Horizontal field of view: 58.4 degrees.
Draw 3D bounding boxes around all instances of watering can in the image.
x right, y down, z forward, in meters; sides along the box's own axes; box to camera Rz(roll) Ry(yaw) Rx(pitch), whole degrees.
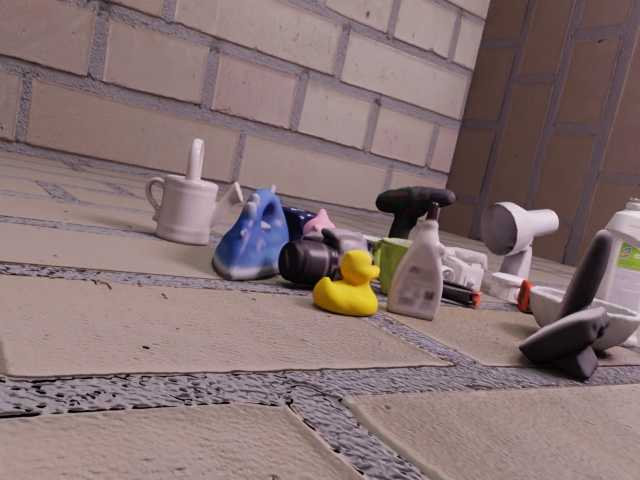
[{"bbox_3d":[-0.236,-0.093,1.084,0.173,0.194,0.100,9,7,-27],"label":"watering can"}]

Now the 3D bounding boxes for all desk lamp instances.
[{"bbox_3d":[0.467,0.024,1.333,0.204,0.213,0.117,9,7,-28],"label":"desk lamp"}]

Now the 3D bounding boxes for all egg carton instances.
[{"bbox_3d":[0.365,0.060,1.474,0.107,0.069,0.151,16,7,33],"label":"egg carton"}]

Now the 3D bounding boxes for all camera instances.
[{"bbox_3d":[-0.001,0.026,0.912,0.137,0.101,0.142,8,7,-34],"label":"camera"}]

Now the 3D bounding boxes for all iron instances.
[{"bbox_3d":[-0.106,-0.022,0.939,0.118,0.141,0.258,13,6,2],"label":"iron"}]

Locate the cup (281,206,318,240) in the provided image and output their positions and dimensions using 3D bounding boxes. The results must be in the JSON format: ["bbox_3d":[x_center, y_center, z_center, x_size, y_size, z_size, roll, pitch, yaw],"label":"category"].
[{"bbox_3d":[-0.049,-0.017,1.227,0.092,0.095,0.117,12,6,-7],"label":"cup"}]

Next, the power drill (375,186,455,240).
[{"bbox_3d":[0.226,-0.038,1.443,0.076,0.208,0.228,6,8,-43],"label":"power drill"}]

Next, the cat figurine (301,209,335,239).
[{"bbox_3d":[0.010,0.004,1.051,0.067,0.118,0.128,17,8,36],"label":"cat figurine"}]

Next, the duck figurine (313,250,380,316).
[{"bbox_3d":[0.042,0.055,0.793,0.105,0.086,0.077,7,8,-39],"label":"duck figurine"}]

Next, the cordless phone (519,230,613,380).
[{"bbox_3d":[0.329,0.073,0.738,0.093,0.185,0.148,15,7,27],"label":"cordless phone"}]

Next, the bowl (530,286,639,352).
[{"bbox_3d":[0.405,0.130,0.896,0.167,0.075,0.167,12,6,-1],"label":"bowl"}]

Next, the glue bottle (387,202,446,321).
[{"bbox_3d":[0.153,0.029,0.851,0.078,0.173,0.037,12,6,0],"label":"glue bottle"}]
